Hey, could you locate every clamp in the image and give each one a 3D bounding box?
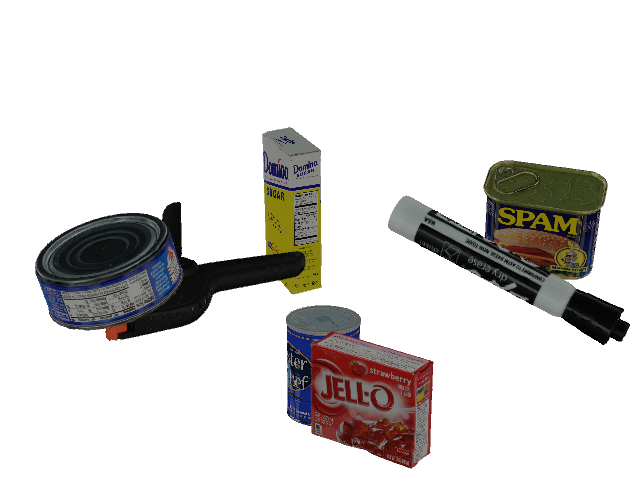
[{"bbox_3d":[-0.137,0.029,1.009,0.165,0.036,0.209,25,37,29],"label":"clamp"}]

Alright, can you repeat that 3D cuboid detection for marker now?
[{"bbox_3d":[0.087,0.014,0.500,0.121,0.020,0.020,29,10,18],"label":"marker"}]

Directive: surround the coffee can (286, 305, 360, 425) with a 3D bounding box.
[{"bbox_3d":[0.004,0.172,1.477,0.103,0.140,0.103,0,16,0],"label":"coffee can"}]

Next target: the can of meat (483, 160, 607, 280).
[{"bbox_3d":[0.194,-0.016,0.936,0.102,0.084,0.057,9,43,16],"label":"can of meat"}]

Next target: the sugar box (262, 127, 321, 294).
[{"bbox_3d":[-0.034,-0.035,1.261,0.048,0.176,0.093,-13,26,-20],"label":"sugar box"}]

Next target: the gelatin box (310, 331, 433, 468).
[{"bbox_3d":[0.035,0.112,0.754,0.089,0.073,0.030,13,23,33],"label":"gelatin box"}]

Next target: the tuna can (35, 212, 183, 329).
[{"bbox_3d":[-0.130,0.017,0.655,0.086,0.034,0.086,-10,28,5],"label":"tuna can"}]
